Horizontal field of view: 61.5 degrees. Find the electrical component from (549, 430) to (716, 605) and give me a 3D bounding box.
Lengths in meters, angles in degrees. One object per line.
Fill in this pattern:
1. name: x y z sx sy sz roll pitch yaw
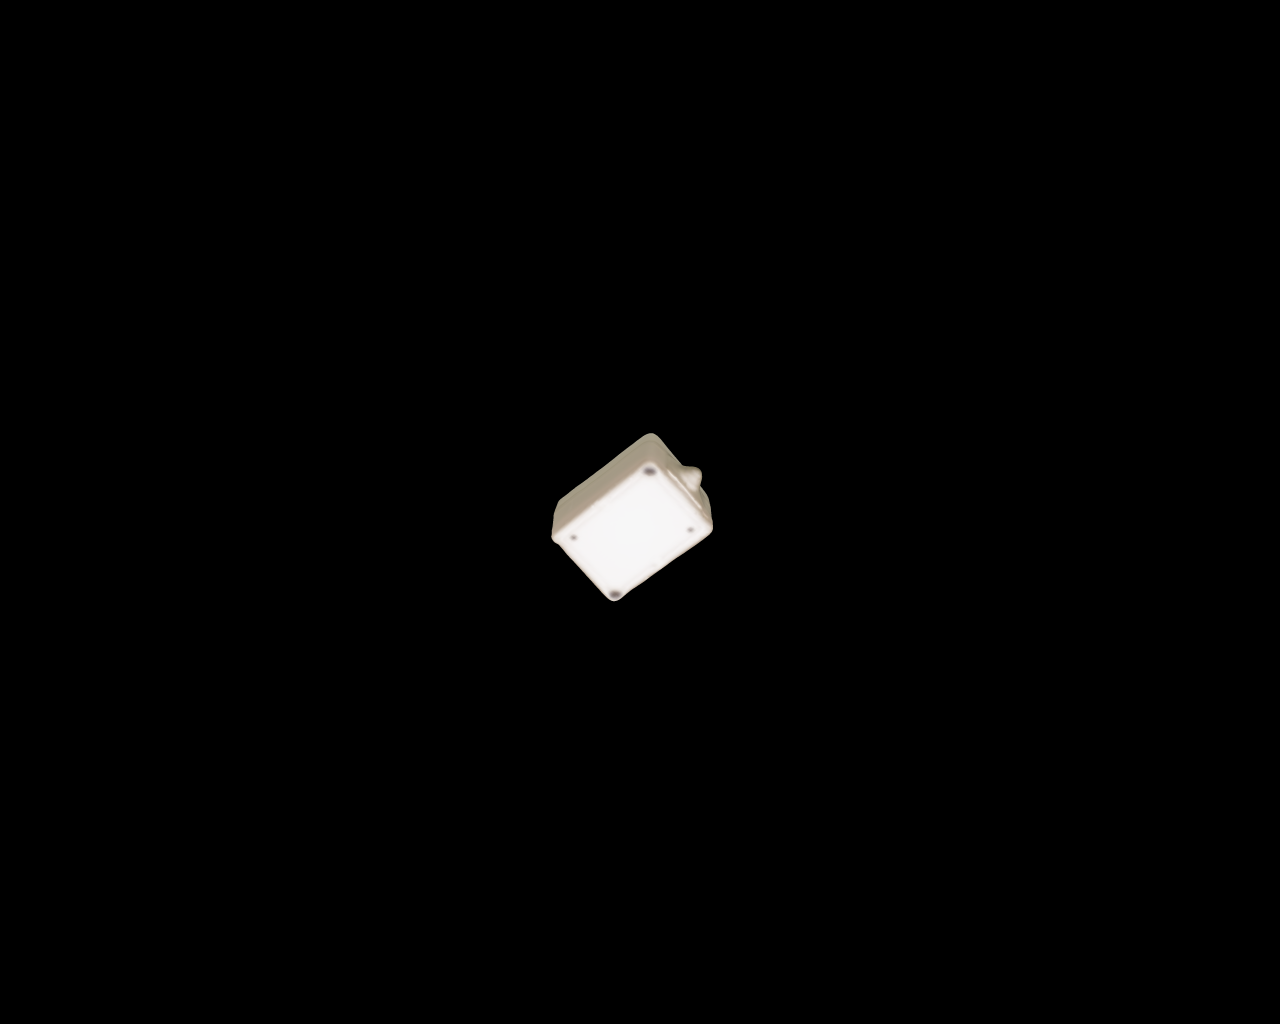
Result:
1. electrical component: 0.001 -0.003 0.650 0.096 0.061 0.061 -36 19 15
